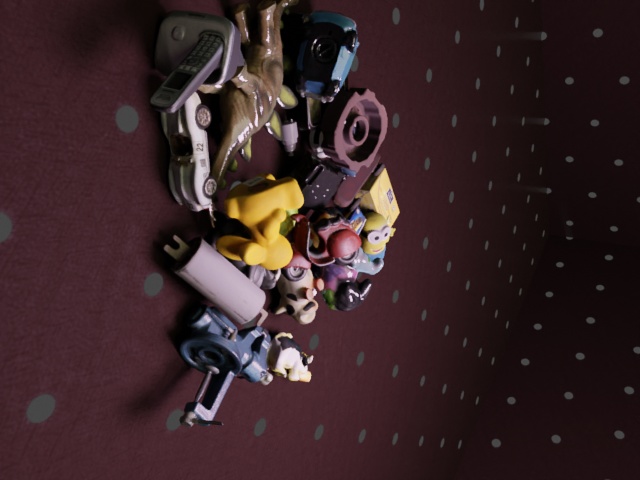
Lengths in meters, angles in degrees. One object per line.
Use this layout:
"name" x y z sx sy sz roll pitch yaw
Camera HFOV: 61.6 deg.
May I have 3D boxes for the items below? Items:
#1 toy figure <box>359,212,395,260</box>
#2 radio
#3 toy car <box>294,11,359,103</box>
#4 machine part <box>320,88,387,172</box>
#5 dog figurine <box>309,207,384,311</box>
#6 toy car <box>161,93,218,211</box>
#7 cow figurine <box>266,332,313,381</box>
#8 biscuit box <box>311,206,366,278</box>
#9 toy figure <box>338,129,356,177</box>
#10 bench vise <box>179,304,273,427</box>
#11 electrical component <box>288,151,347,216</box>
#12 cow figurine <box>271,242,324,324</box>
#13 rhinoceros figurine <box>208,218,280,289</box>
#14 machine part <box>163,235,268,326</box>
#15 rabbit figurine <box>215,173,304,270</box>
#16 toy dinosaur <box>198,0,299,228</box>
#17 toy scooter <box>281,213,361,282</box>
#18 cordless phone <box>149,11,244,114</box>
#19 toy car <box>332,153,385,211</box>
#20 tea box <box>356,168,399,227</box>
"toy figure" 0.136 0.004 1.438 0.082 0.089 0.180 -42 155 -28
"radio" -0.007 -0.355 1.130 0.131 0.073 0.229 -23 121 -39
"toy car" 0.016 -0.345 1.031 0.103 0.109 0.161 -30 134 -73
"machine part" 0.072 -0.238 1.162 0.179 0.056 0.179 -24 123 -43
"dog figurine" 0.020 0.037 1.192 0.219 0.109 0.191 36 79 -30
"toy car" -0.219 -0.146 0.894 0.056 0.074 0.201 -27 121 -54
"cow figurine" -0.069 0.271 1.242 0.167 0.068 0.098 42 59 -53
"biscuit box" 0.040 0.006 1.329 0.202 0.063 0.059 -62 141 -24
"toy figure" 0.059 -0.227 1.284 0.064 0.058 0.154 -18 104 -58
"bench vise" -0.184 0.246 0.996 0.223 0.129 0.241 62 32 -33
"electrical component" -0.021 -0.114 1.168 0.134 0.058 0.115 -52 147 16
"cow figurine" -0.061 0.099 1.173 0.085 0.127 0.194 -40 116 -45
"rhinoceros figurine" -0.146 0.036 1.063 0.190 0.073 0.112 63 38 -40
"machine part" -0.180 0.074 0.967 0.243 0.079 0.079 44 60 -28
"rabbit figurine" -0.098 -0.015 0.961 0.162 0.122 0.173 -41 130 -38
"toy dinosaur" -0.129 -0.257 0.975 0.471 0.105 0.198 -65 147 -13
"toy scooter" -0.002 -0.003 1.069 0.184 0.075 0.135 -20 117 -22
"cordless phone" -0.213 -0.257 0.808 0.184 0.147 0.088 -58 153 -28
"toy car" 0.090 -0.157 1.346 0.089 0.053 0.202 38 57 -6
"tea box" 0.151 -0.105 1.457 0.098 0.068 0.169 -57 140 -28
